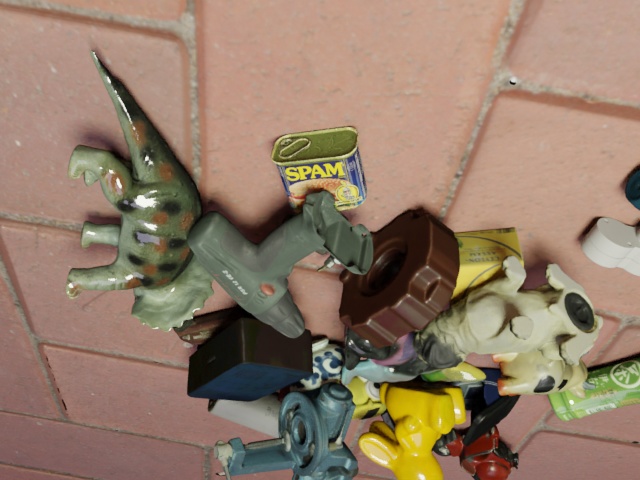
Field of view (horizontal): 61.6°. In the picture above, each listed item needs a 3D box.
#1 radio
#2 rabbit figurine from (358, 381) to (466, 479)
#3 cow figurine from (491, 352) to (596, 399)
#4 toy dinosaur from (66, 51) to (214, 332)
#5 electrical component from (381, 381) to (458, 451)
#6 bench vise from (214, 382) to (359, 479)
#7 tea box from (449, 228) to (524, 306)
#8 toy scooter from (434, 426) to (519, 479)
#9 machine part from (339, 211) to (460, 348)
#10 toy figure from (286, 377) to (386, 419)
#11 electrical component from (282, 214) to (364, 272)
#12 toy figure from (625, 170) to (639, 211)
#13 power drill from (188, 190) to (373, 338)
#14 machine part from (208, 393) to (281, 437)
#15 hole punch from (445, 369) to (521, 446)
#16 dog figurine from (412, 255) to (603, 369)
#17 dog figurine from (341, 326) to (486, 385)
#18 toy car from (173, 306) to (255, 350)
[{"bbox_3d":[-0.115,0.199,0.859,0.131,0.073,0.229,14,149,-29],"label":"radio"},{"bbox_3d":[0.144,0.313,0.838,0.163,0.173,0.122,-4,177,19],"label":"rabbit figurine"},{"bbox_3d":[0.339,0.195,0.810,0.127,0.085,0.194,-12,157,25],"label":"cow figurine"},{"bbox_3d":[-0.218,-0.024,0.698,0.192,0.131,0.404,8,131,-16],"label":"toy dinosaur"},{"bbox_3d":[0.176,0.316,0.947,0.058,0.115,0.134,-8,154,-40],"label":"electrical component"},{"bbox_3d":[-0.049,0.317,0.808,0.240,0.129,0.223,4,123,-33],"label":"bench vise"},{"bbox_3d":[0.226,0.069,0.741,0.098,0.068,0.169,-6,131,15],"label":"tea box"},{"bbox_3d":[0.323,0.411,1.050,0.184,0.075,0.135,34,128,-16],"label":"toy scooter"},{"bbox_3d":[0.094,0.045,0.672,0.056,0.179,0.179,37,128,-22],"label":"machine part"},{"bbox_3d":[0.033,0.280,0.940,0.180,0.082,0.089,-9,148,-18],"label":"toy figure"},{"bbox_3d":[-0.002,-0.003,0.724,0.102,0.045,0.078,33,131,-21],"label":"electrical component"},{"bbox_3d":[0.429,-0.040,0.610,0.154,0.058,0.064,18,119,-6],"label":"toy figure"},{"bbox_3d":[-0.036,0.032,0.678,0.207,0.086,0.231,-21,126,39],"label":"power drill"},{"bbox_3d":[-0.124,0.322,1.033,0.243,0.079,0.079,27,131,-15],"label":"machine part"},{"bbox_3d":[0.275,0.275,0.927,0.116,0.092,0.142,-21,137,-24],"label":"hole punch"},{"bbox_3d":[0.231,0.116,0.685,0.172,0.121,0.190,25,145,-13],"label":"dog figurine"},{"bbox_3d":[0.144,0.155,0.810,0.219,0.108,0.191,3,139,0],"label":"dog figurine"},{"bbox_3d":[-0.155,0.145,0.888,0.202,0.053,0.089,-16,132,21],"label":"toy car"}]
